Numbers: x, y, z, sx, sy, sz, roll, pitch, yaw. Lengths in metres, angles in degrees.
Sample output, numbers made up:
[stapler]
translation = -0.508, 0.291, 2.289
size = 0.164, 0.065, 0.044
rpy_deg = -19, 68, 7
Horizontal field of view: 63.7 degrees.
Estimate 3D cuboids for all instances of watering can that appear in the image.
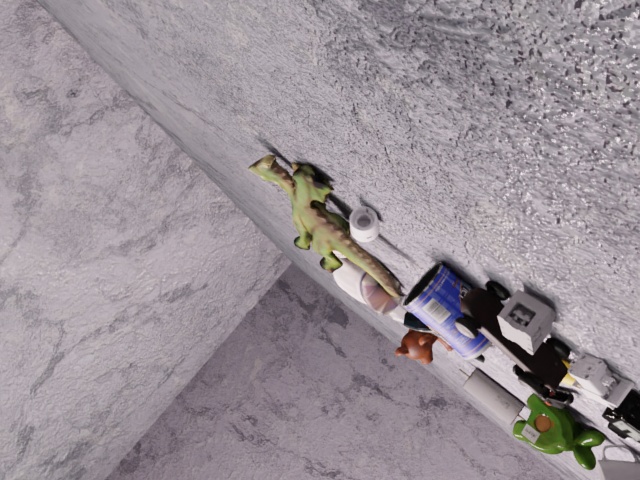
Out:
[watering can]
translation = 0.086, 0.080, 1.364
size = 0.342, 0.105, 0.226
rpy_deg = 45, -10, -35

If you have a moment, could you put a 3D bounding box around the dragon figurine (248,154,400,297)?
[dragon figurine]
translation = 0.003, -0.053, 1.059
size = 0.415, 0.123, 0.237
rpy_deg = 35, -18, 31
